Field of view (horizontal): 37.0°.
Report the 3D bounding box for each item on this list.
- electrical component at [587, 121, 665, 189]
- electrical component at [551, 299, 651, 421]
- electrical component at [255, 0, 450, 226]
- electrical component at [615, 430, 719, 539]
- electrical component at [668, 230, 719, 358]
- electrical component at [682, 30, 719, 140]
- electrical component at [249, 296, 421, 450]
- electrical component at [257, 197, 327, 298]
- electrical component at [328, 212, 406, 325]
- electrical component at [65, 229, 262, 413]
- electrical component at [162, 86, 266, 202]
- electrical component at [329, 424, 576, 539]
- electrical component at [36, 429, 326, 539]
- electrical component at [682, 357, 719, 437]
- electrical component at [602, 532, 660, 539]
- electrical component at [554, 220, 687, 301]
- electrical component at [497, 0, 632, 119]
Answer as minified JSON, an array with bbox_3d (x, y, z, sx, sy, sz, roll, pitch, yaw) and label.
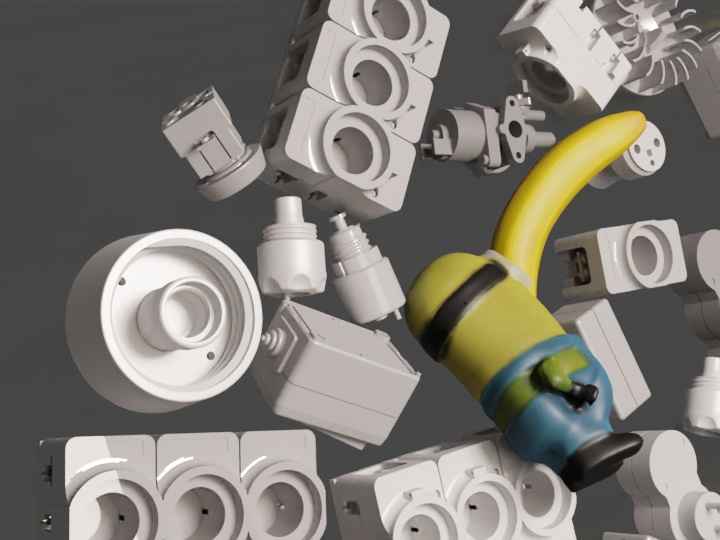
[{"bbox_3d":[0.206,-0.091,0.849,0.045,0.055,0.045,6,78,-32],"label":"electrical component"},{"bbox_3d":[0.161,0.076,0.795,0.076,0.047,0.083,-31,99,-33],"label":"electrical component"},{"bbox_3d":[-0.004,-0.118,0.714,0.089,0.062,0.150,25,69,-27],"label":"electrical component"},{"bbox_3d":[0.254,0.187,0.820,0.052,0.074,0.138,-26,96,-33],"label":"electrical component"},{"bbox_3d":[0.313,0.030,0.885,0.052,0.074,0.138,-35,101,-32],"label":"electrical component"},{"bbox_3d":[0.330,-0.161,0.937,0.062,0.061,0.096,-35,101,-32],"label":"electrical component"},{"bbox_3d":[-0.024,0.064,0.662,0.096,0.061,0.061,22,103,-29],"label":"electrical component"},{"bbox_3d":[-0.044,-0.015,0.682,0.043,0.043,0.062,2,79,-33],"label":"electrical component"},{"bbox_3d":[0.000,0.000,0.709,0.040,0.040,0.078,-27,96,-33],"label":"electrical component"},{"bbox_3d":[-0.108,0.028,0.622,0.108,0.060,0.108,6,78,-32],"label":"electrical component"},{"bbox_3d":[-0.090,-0.076,0.657,0.048,0.066,0.055,-32,111,2],"label":"electrical component"},{"bbox_3d":[0.066,0.161,0.711,0.150,0.062,0.089,-12,88,-34],"label":"electrical component"},{"bbox_3d":[-0.100,0.138,0.608,0.150,0.062,0.089,3,80,-32],"label":"electrical component"},{"bbox_3d":[0.286,0.102,0.874,0.043,0.043,0.062,20,70,-29],"label":"electrical component"},{"bbox_3d":[0.186,0.232,0.784,0.076,0.047,0.083,26,69,-27],"label":"electrical component"},{"bbox_3d":[0.206,-0.008,0.834,0.089,0.056,0.050,-8,86,-34],"label":"electrical component"},{"bbox_3d":[0.155,-0.163,0.826,0.089,0.050,0.055,45,69,-23],"label":"electrical component"}]
